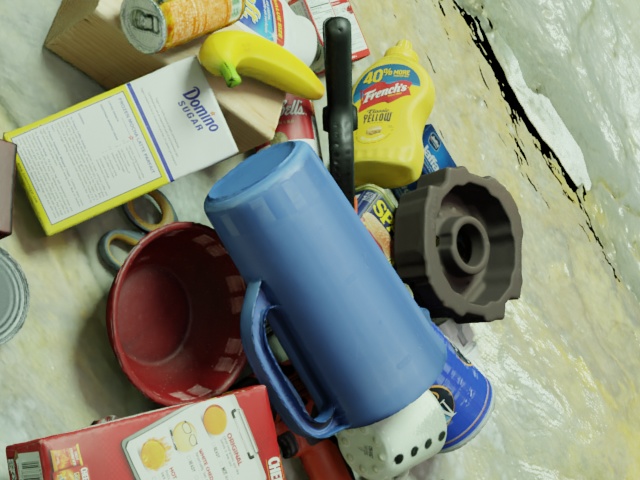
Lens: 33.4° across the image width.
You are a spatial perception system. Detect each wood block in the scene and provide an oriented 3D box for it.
[{"bbox_3d":[-0.136,-0.169,0.991,0.205,0.091,0.090,35,55,-33],"label":"wood block"}]

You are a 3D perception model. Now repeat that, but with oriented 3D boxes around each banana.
[{"bbox_3d":[-0.057,-0.154,0.949,0.069,0.037,0.197,58,23,9],"label":"banana"}]

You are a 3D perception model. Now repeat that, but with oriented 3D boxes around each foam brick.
[{"bbox_3d":[-0.275,-0.039,0.838,0.051,0.053,0.078,14,66,-42],"label":"foam brick"}]

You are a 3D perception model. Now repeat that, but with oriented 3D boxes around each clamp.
[{"bbox_3d":[0.020,-0.132,1.094,0.164,0.036,0.210,-91,178,-71],"label":"clamp"}]

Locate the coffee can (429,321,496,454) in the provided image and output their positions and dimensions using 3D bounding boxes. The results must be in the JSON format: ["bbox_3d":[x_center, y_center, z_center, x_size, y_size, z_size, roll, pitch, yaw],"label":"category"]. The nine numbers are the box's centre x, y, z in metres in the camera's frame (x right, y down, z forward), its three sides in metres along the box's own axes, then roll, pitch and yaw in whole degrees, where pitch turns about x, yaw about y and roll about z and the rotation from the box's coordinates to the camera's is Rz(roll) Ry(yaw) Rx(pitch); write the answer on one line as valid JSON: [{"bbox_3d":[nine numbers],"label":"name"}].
[{"bbox_3d":[0.102,0.142,1.118,0.140,0.103,0.102,46,49,-24],"label":"coffee can"}]

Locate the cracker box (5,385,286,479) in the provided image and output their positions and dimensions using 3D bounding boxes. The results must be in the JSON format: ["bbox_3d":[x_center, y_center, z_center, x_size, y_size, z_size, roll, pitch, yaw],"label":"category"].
[{"bbox_3d":[-0.125,0.215,0.832,0.213,0.072,0.164,-7,83,-44],"label":"cracker box"}]

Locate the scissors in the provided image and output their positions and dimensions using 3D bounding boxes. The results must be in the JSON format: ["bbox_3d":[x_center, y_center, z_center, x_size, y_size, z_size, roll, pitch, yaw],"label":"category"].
[{"bbox_3d":[-0.118,0.005,1.003,0.201,0.016,0.096,11,73,-42],"label":"scissors"}]

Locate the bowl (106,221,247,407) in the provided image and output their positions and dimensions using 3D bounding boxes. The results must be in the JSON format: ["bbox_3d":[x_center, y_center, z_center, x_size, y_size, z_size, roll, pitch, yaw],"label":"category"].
[{"bbox_3d":[-0.131,0.065,0.933,0.161,0.055,0.162,3,85,-46],"label":"bowl"}]

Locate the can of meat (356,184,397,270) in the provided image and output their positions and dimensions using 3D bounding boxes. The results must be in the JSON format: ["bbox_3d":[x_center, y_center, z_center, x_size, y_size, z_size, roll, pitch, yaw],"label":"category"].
[{"bbox_3d":[0.051,0.006,1.147,0.102,0.058,0.083,54,48,-18],"label":"can of meat"}]

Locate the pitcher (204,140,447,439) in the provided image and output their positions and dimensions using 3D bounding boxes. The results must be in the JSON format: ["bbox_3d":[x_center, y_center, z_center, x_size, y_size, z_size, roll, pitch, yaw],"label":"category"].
[{"bbox_3d":[-0.004,0.044,0.938,0.242,0.145,0.149,58,11,-18],"label":"pitcher"}]

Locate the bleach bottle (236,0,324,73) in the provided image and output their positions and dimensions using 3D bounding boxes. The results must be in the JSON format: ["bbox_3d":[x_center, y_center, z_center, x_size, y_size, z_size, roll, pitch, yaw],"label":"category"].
[{"bbox_3d":[-0.086,-0.241,1.088,0.250,0.068,0.102,23,62,-41],"label":"bleach bottle"}]

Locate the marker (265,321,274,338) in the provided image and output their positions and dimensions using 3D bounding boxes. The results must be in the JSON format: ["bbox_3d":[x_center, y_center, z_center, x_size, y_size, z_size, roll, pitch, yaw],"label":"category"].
[{"bbox_3d":[-0.053,0.086,1.042,0.120,0.020,0.020,-32,100,-46],"label":"marker"}]

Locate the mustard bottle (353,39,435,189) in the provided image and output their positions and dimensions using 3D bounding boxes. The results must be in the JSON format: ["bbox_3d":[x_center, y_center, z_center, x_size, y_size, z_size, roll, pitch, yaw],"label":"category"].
[{"bbox_3d":[0.079,-0.148,1.196,0.058,0.096,0.191,54,41,-47],"label":"mustard bottle"}]

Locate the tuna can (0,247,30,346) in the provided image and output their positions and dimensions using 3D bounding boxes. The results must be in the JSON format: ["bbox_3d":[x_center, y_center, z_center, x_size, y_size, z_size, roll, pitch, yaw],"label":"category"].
[{"bbox_3d":[-0.271,0.045,0.827,0.086,0.034,0.086,16,66,-41],"label":"tuna can"}]

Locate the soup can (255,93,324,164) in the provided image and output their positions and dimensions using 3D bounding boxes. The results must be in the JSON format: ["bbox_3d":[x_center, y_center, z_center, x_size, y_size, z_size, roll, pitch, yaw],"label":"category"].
[{"bbox_3d":[-0.033,-0.094,1.086,0.068,0.069,0.102,-1,78,-45],"label":"soup can"}]

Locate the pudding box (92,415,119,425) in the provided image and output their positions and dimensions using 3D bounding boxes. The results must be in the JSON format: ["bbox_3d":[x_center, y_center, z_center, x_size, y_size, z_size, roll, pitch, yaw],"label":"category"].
[{"bbox_3d":[-0.153,0.211,0.885,0.113,0.039,0.090,37,54,-30],"label":"pudding box"}]

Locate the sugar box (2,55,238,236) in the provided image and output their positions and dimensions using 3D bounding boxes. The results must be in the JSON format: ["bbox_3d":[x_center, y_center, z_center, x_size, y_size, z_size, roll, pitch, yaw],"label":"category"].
[{"bbox_3d":[-0.168,-0.080,0.903,0.176,0.048,0.093,-25,97,-15],"label":"sugar box"}]

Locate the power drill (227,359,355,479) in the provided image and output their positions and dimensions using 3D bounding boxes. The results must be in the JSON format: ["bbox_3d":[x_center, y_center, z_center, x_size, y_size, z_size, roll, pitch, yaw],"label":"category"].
[{"bbox_3d":[-0.023,0.209,1.002,0.184,0.057,0.187,-22,92,-47],"label":"power drill"}]

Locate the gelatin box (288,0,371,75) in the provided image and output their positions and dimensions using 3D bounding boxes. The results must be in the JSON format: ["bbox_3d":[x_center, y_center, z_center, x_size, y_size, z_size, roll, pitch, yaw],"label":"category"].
[{"bbox_3d":[0.010,-0.238,1.205,0.073,0.030,0.089,-28,97,-45],"label":"gelatin box"}]
